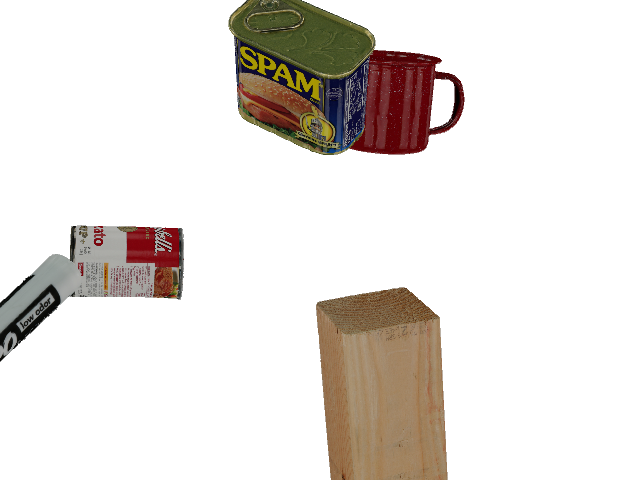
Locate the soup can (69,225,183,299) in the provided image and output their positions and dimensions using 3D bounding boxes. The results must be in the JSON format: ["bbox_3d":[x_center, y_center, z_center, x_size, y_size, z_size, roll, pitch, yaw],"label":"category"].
[{"bbox_3d":[-0.181,0.021,0.995,0.102,0.068,0.068,1,0,-11],"label":"soup can"}]

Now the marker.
[{"bbox_3d":[-0.144,0.049,0.441,0.020,0.020,0.121,0,36,39],"label":"marker"}]

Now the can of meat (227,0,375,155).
[{"bbox_3d":[-0.014,-0.117,0.764,0.102,0.057,0.084,27,-35,20],"label":"can of meat"}]

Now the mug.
[{"bbox_3d":[0.070,-0.123,0.948,0.117,0.081,0.093,1,16,-8],"label":"mug"}]

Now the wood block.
[{"bbox_3d":[0.057,0.158,0.968,0.090,0.206,0.091,-9,18,-14],"label":"wood block"}]
